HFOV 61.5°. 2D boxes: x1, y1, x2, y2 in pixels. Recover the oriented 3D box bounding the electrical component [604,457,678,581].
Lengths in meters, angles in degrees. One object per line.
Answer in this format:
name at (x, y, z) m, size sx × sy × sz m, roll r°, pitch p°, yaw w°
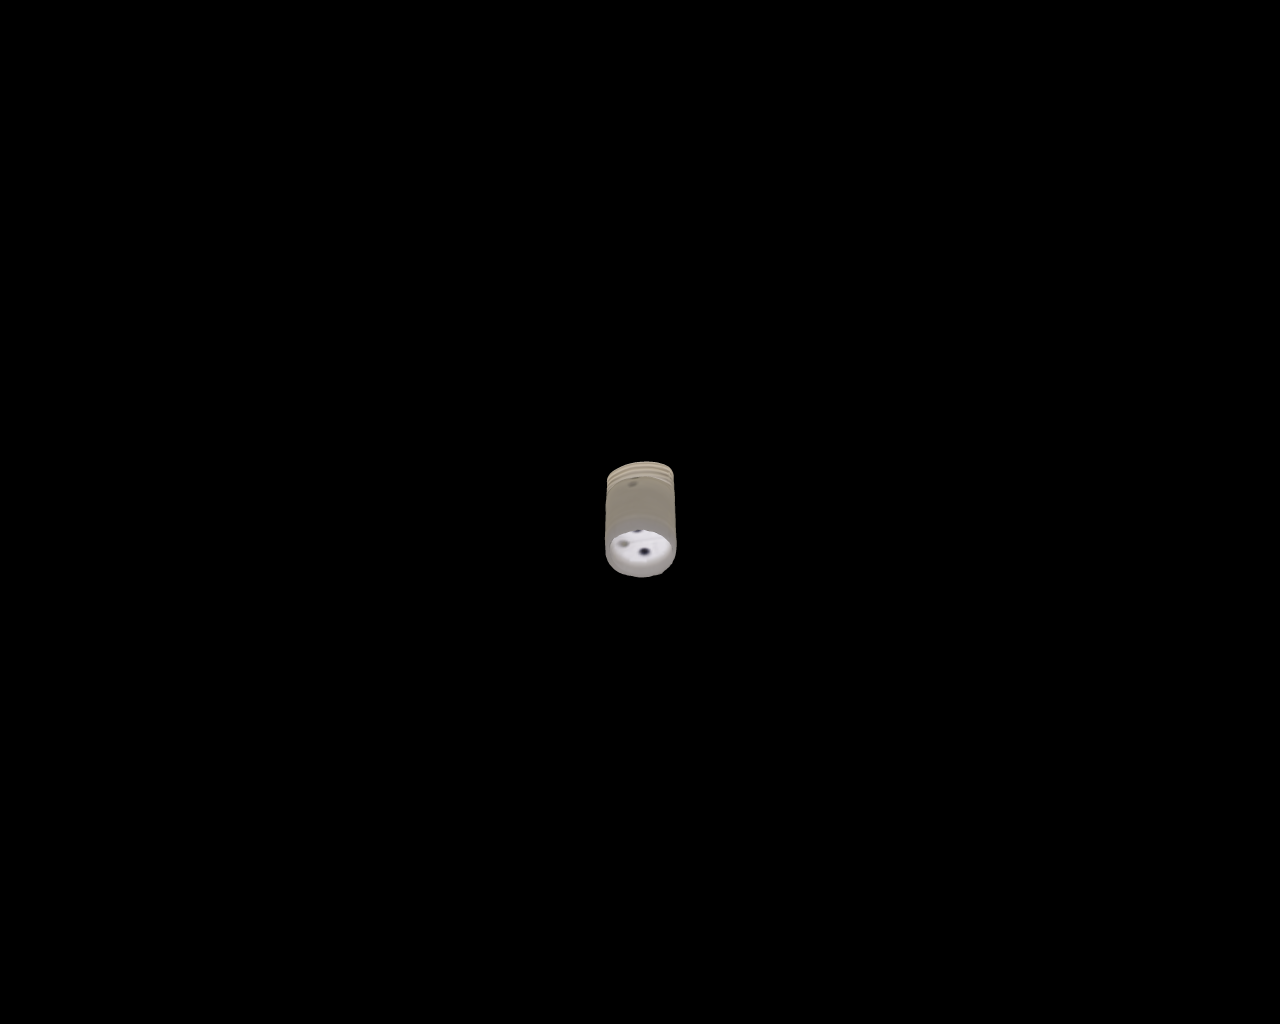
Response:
electrical component at (0.001, -0.003, 0.650) m, size 0.043 × 0.043 × 0.081 m, roll 0°, pitch 43°, yaw 0°
